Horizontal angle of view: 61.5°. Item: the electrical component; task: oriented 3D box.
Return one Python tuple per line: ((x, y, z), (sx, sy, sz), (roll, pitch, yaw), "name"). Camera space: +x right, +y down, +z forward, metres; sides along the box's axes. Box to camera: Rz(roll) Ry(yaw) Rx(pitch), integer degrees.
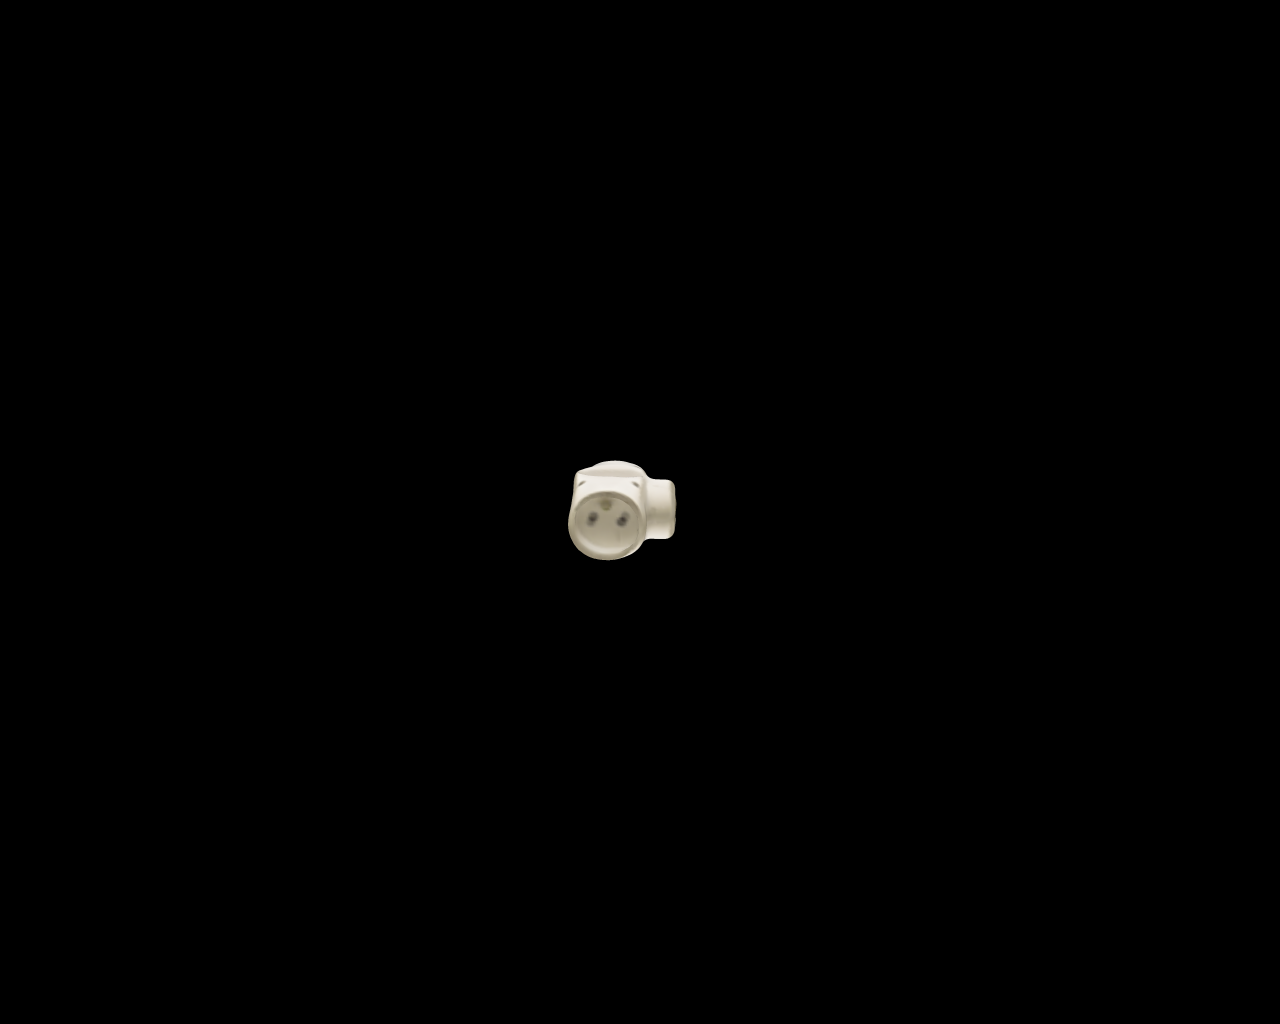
((0.001, -0.003, 0.650), (0.079, 0.043, 0.077), (1, 16, 4), "electrical component")
